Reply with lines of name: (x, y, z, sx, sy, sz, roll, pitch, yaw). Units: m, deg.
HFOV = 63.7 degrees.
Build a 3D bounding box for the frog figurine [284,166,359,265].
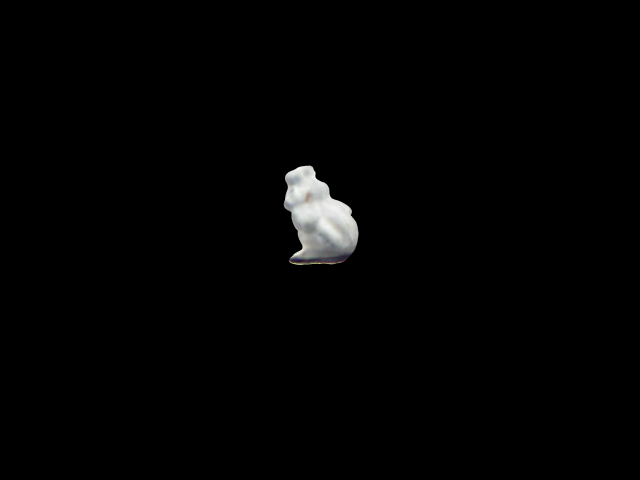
frog figurine: (0.003, -0.043, 0.850, 0.123, 0.158, 0.138, 6, 10, 40)
